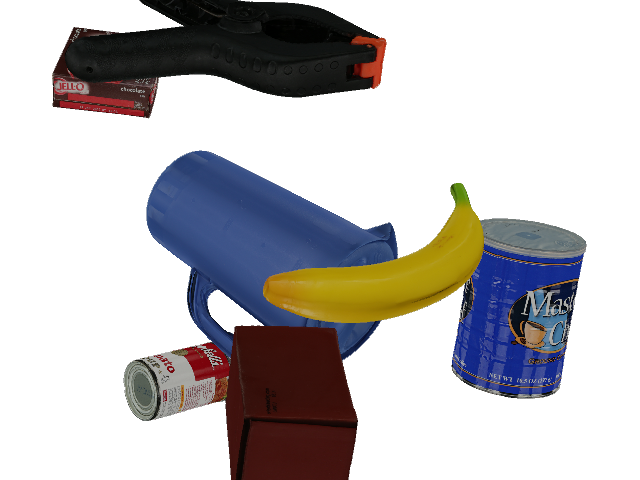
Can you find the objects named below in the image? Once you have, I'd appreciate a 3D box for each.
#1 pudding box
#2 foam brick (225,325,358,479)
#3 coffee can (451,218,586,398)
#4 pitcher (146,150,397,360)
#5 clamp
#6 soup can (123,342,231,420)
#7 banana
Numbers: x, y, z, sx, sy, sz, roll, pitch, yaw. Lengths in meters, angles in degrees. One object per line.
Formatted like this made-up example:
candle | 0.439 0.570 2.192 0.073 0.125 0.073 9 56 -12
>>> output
pudding box | -0.197 -0.158 0.999 0.090 0.039 0.113 7 31 -6
foam brick | -0.016 0.082 0.504 0.053 0.051 0.078 4 27 -9
coffee can | 0.181 0.060 0.984 0.103 0.140 0.103 6 16 -2
pitcher | -0.060 0.016 1.026 0.243 0.145 0.148 31 32 31
clamp | -0.053 -0.109 0.596 0.171 0.039 0.120 14 45 15
soup can | -0.155 0.153 1.162 0.102 0.068 0.069 -9 6 -42
banana | 0.052 0.020 0.727 0.197 0.037 0.070 -25 54 -38
